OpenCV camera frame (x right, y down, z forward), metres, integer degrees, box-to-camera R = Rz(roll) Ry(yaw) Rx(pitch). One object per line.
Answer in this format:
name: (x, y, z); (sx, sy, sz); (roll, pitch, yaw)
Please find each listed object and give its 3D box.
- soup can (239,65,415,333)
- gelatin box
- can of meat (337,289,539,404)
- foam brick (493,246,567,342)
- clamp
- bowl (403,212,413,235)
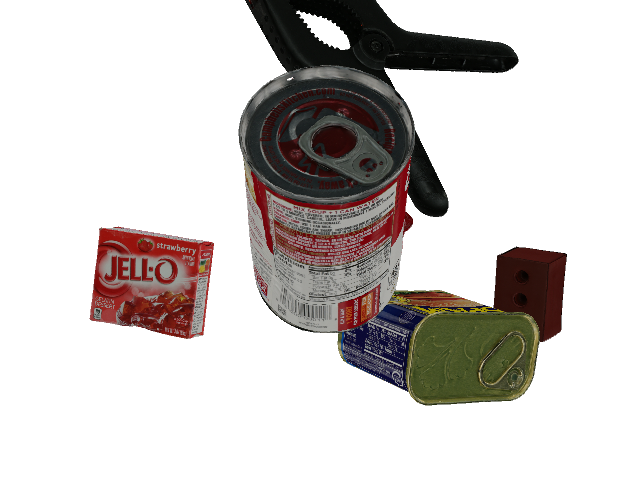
soup can: (0.003, -0.013, 0.449); (0.068, 0.068, 0.102); (0, -35, 0)
gelatin box: (-0.130, 0.031, 0.815); (0.089, 0.073, 0.030); (9, 5, 19)
can of meat: (0.074, 0.065, 0.685); (0.101, 0.057, 0.084); (2, 8, -33)
foam brick: (0.196, 0.050, 0.999); (0.053, 0.078, 0.051); (8, 15, 30)
clamp: (0.034, -0.120, 0.758); (0.210, 0.164, 0.036); (27, -31, -11)
bowl: (0.016, 0.002, 1.110); (0.162, 0.055, 0.162); (0, 16, 0)
